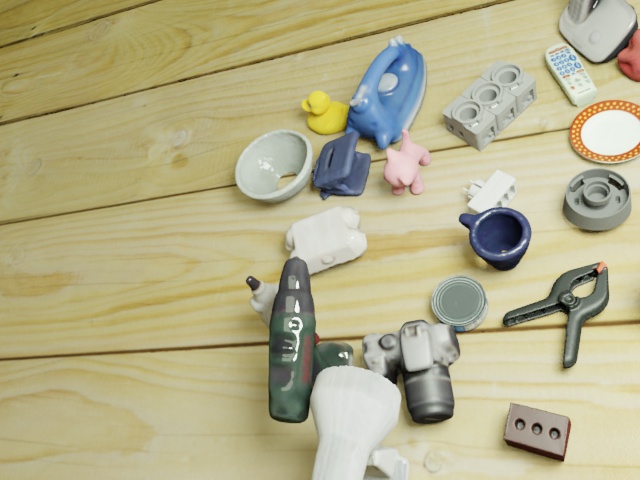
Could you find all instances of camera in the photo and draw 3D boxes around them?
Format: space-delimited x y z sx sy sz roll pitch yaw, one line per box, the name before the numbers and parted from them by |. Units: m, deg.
camera | 0.138 0.198 0.848 0.143 0.101 0.137 -14 58 16

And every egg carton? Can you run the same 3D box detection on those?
egg carton | 0.009 0.004 1.034 0.150 0.070 0.107 -22 56 11

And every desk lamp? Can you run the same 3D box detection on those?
desk lamp | 0.051 0.293 0.762 0.117 0.214 0.203 -2 62 23

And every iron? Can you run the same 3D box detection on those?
iron | 0.130 -0.309 1.115 0.118 0.142 0.258 17 70 30

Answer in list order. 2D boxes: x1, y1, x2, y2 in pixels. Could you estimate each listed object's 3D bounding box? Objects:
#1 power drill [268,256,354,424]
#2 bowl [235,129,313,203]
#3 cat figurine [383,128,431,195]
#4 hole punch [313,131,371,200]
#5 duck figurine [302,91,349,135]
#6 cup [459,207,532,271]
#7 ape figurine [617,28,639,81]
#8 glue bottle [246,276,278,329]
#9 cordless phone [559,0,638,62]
power drill | -0.017 0.167 0.867 0.075 0.209 0.229 -5 60 21
bowl | -0.082 -0.136 1.150 0.167 0.075 0.167 -11 59 18
cat figurine | 0.149 -0.138 1.024 0.067 0.118 0.128 1 63 24
hole punch | 0.034 -0.143 1.094 0.100 0.091 0.109 1 63 24
duck figurine | 0.011 -0.271 1.179 0.104 0.086 0.077 5 64 26
cup | 0.275 0.003 0.903 0.117 0.095 0.092 29 76 33
ape figurine | 0.547 -0.322 0.970 0.077 0.092 0.076 1 63 24
glue bottle | -0.081 0.101 0.954 0.078 0.174 0.037 -42 54 -3
cordless phone | 0.484 -0.417 0.995 0.094 0.186 0.147 -30 55 5
